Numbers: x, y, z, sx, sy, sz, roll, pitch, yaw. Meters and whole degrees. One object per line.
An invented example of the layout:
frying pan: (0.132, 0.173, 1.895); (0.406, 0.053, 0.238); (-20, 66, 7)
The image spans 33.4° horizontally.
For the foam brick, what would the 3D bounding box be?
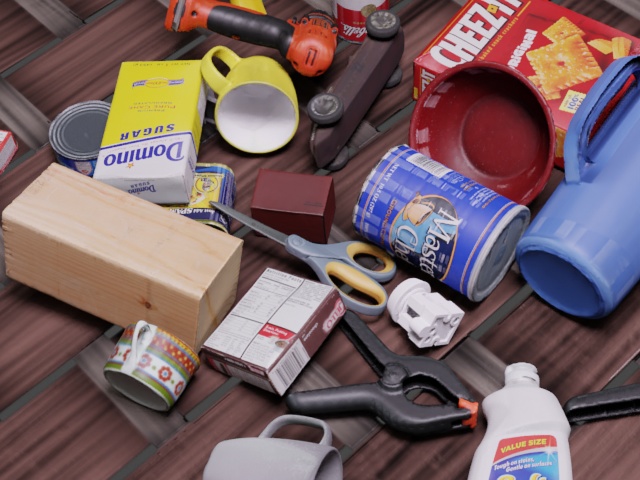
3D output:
foam brick: (-0.027, -0.034, 1.090); (0.078, 0.051, 0.053); (8, 56, 9)

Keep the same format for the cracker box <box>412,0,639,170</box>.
cracker box: (0.233, -0.184, 1.168); (0.214, 0.072, 0.164); (30, 62, 23)

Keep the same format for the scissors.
scissors: (-0.007, 0.001, 1.056); (0.202, 0.016, 0.096); (38, 45, 16)

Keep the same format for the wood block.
wood block: (-0.188, 0.018, 1.016); (0.206, 0.091, 0.090); (22, 45, 11)

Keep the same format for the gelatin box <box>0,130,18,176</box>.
gelatin box: (-0.382, -0.084, 1.161); (0.073, 0.030, 0.089); (10, 55, 12)

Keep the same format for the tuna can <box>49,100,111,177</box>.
tuna can: (-0.250, -0.111, 1.169); (0.086, 0.034, 0.086); (-2, 54, 2)

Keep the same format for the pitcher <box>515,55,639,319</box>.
pitcher: (0.291, -0.050, 1.028); (0.149, 0.145, 0.242); (35, 67, 18)

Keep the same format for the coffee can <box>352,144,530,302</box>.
coffee can: (0.117, -0.017, 1.037); (0.140, 0.103, 0.102); (30, 61, 23)

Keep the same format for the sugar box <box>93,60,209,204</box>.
sugar box: (-0.171, -0.113, 1.098); (0.093, 0.048, 0.176); (-2, 47, 5)

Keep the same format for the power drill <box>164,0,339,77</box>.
power drill: (-0.069, -0.243, 1.179); (0.187, 0.057, 0.184); (16, 21, -4)

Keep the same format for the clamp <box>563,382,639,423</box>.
clamp: (0.329, 0.136, 0.954); (0.165, 0.036, 0.209); (30, 59, 24)

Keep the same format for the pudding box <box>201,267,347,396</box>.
pudding box: (-0.043, 0.083, 1.001); (0.090, 0.039, 0.113); (15, 52, 39)

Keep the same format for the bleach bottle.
bleach bottle: (0.160, 0.216, 0.893); (0.102, 0.068, 0.250); (4, 53, 5)

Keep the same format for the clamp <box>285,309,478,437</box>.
clamp: (0.065, 0.124, 0.980); (0.171, 0.039, 0.120); (12, 58, 12)

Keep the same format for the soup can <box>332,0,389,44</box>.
soup can: (0.047, -0.288, 1.235); (0.068, 0.102, 0.068); (-2, 54, 2)

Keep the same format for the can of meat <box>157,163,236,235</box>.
can of meat: (-0.138, -0.032, 1.092); (0.102, 0.057, 0.084); (2, 52, 4)

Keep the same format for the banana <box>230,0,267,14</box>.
banana: (-0.079, -0.320, 1.307); (0.070, 0.037, 0.197); (5, 55, 8)

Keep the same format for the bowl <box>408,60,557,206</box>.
bowl: (0.173, -0.103, 1.090); (0.162, 0.162, 0.055); (32, 25, 23)
